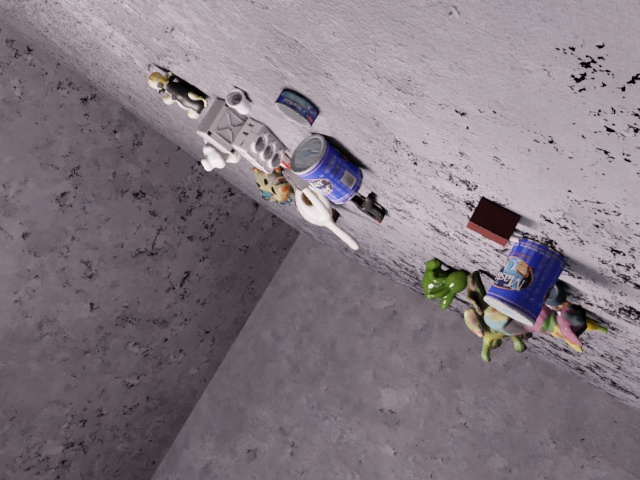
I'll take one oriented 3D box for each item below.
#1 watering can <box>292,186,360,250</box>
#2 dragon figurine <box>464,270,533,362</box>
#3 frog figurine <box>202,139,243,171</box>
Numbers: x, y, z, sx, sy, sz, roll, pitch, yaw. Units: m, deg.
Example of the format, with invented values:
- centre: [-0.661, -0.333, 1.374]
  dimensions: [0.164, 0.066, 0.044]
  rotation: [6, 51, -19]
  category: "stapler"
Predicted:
- centre: [0.006, -0.091, 1.812]
  dimensions: [0.348, 0.104, 0.223]
  rotation: [49, 174, 3]
  category: "watering can"
- centre: [0.514, 0.198, 1.517]
  dimensions: [0.416, 0.121, 0.242]
  rotation: [-32, -83, -56]
  category: "dragon figurine"
- centre: [-0.312, -0.284, 1.631]
  dimensions: [0.135, 0.160, 0.124]
  rotation: [36, 174, -41]
  category: "frog figurine"
